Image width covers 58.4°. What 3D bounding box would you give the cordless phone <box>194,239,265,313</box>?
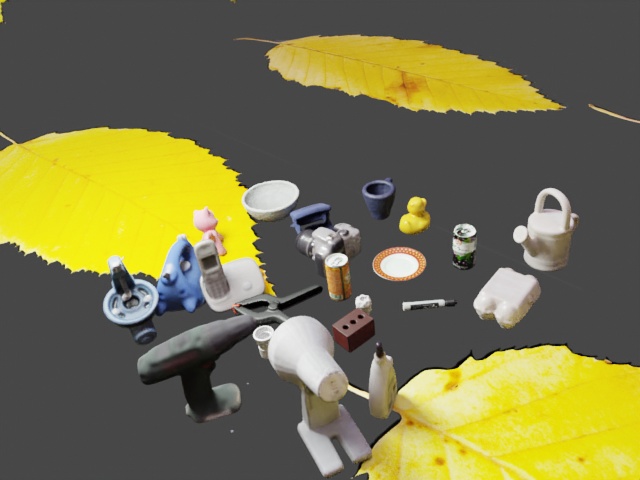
[{"bbox_3d":[-0.216,0.069,1.346,0.148,0.185,0.093,-23,39,-20],"label":"cordless phone"}]

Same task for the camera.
[{"bbox_3d":[0.013,0.005,1.460,0.136,0.101,0.143,24,47,36],"label":"camera"}]

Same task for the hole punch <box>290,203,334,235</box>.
[{"bbox_3d":[-0.027,-0.067,1.573,0.109,0.091,0.101,-17,37,-12],"label":"hole punch"}]

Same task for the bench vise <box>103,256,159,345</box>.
[{"bbox_3d":[-0.454,0.113,1.302,0.206,0.220,0.122,25,48,37],"label":"bench vise"}]

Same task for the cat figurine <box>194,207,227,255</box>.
[{"bbox_3d":[-0.304,-0.031,1.555,0.067,0.118,0.127,-16,37,-11],"label":"cat figurine"}]

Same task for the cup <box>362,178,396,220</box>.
[{"bbox_3d":[0.172,-0.113,1.595,0.091,0.095,0.118,15,42,28],"label":"cup"}]

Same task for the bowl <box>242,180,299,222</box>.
[{"bbox_3d":[-0.137,-0.100,1.654,0.167,0.075,0.167,-5,36,4],"label":"bowl"}]

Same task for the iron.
[{"bbox_3d":[-0.343,0.066,1.412,0.118,0.142,0.258,-6,36,3],"label":"iron"}]

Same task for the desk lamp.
[{"bbox_3d":[0.001,0.266,1.014,0.118,0.214,0.202,-22,38,-18],"label":"desk lamp"}]

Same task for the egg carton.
[{"bbox_3d":[0.410,0.125,1.249,0.107,0.069,0.151,21,45,34],"label":"egg carton"}]

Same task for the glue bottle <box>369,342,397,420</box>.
[{"bbox_3d":[0.114,0.248,1.051,0.037,0.173,0.078,9,40,22],"label":"glue bottle"}]

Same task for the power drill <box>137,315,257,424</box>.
[{"bbox_3d":[-0.215,0.246,1.087,0.230,0.209,0.075,-15,37,-9],"label":"power drill"}]

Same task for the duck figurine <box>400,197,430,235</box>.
[{"bbox_3d":[0.253,-0.071,1.530,0.077,0.086,0.105,21,45,34],"label":"duck figurine"}]

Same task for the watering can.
[{"bbox_3d":[0.529,-0.027,1.326,0.100,0.194,0.173,25,47,37],"label":"watering can"}]
